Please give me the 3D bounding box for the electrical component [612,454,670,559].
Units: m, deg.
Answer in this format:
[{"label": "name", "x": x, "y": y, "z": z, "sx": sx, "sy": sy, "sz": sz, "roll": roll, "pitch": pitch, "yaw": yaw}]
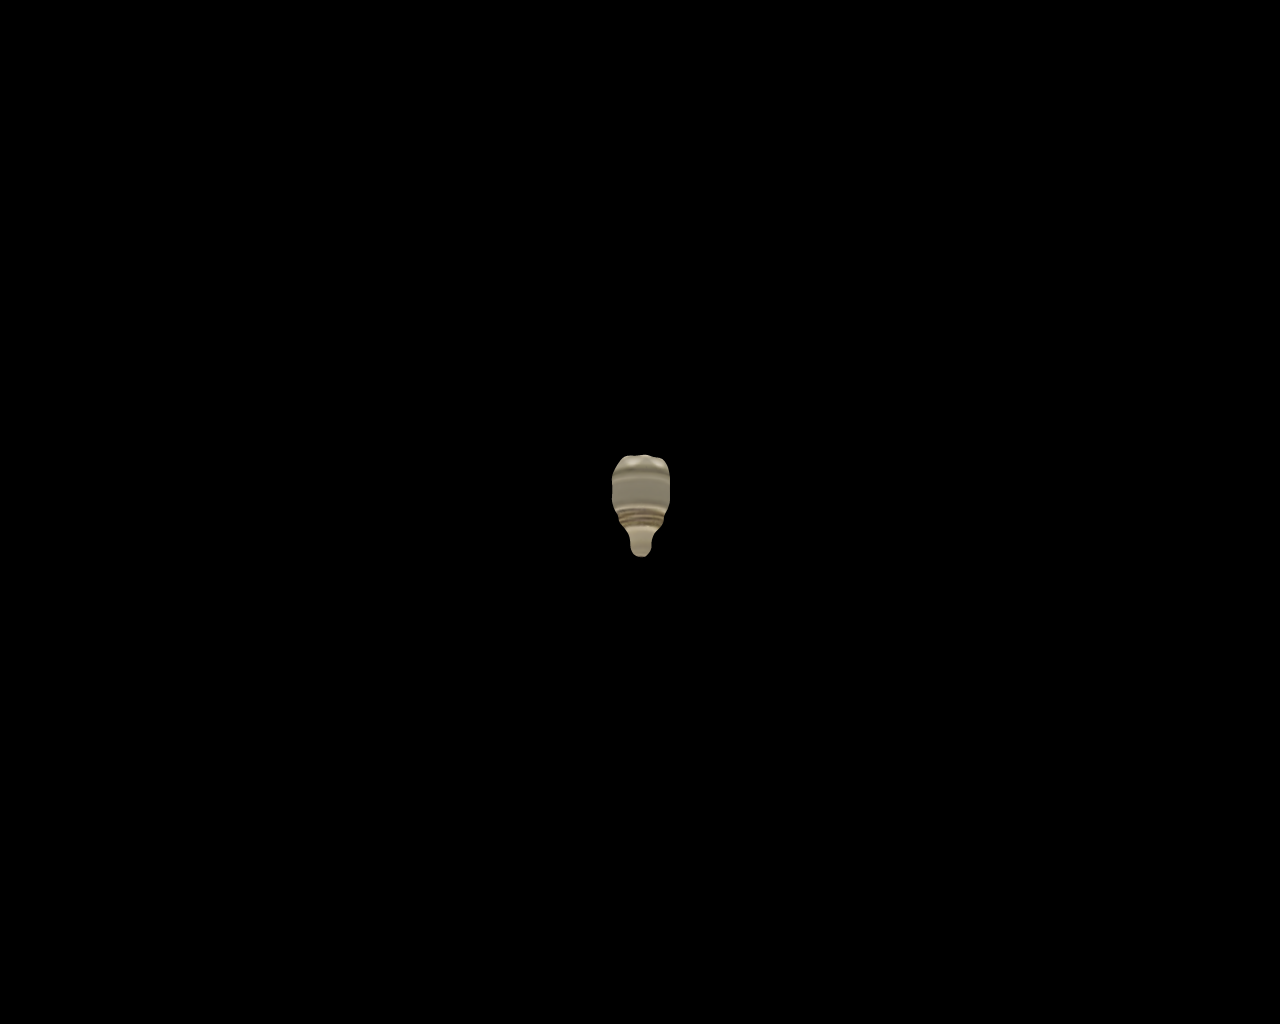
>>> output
[{"label": "electrical component", "x": 0.001, "y": -0.003, "z": 0.650, "sx": 0.035, "sy": 0.061, "sz": 0.035, "roll": 0, "pitch": -11, "yaw": 0}]
